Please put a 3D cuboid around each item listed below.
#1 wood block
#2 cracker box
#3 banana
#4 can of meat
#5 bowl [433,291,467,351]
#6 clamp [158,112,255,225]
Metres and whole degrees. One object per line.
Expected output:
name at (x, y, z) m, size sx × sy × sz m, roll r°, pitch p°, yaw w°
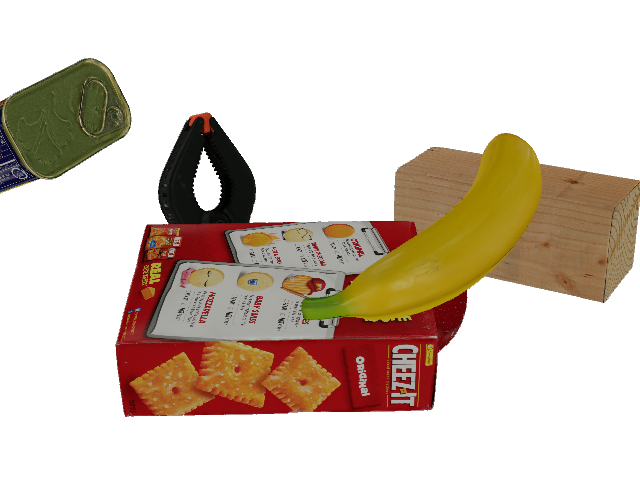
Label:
wood block at (0.179, -0.020, 0.992) m, size 0.206 × 0.090 × 0.090 m, roll 13°, pitch 26°, yaw 29°
cracker box at (-0.030, 0.054, 0.780) m, size 0.213 × 0.072 × 0.164 m, roll -1°, pitch 30°, yaw -1°
banana at (0.074, -0.011, 0.564) m, size 0.070 × 0.037 × 0.197 m, roll 20°, pitch 40°, yaw 34°
can of meat at (-0.190, -0.071, 0.704) m, size 0.084 × 0.057 × 0.101 m, roll -14°, pitch 19°, yaw 37°
bowl at (0.113, 0.059, 1.183) m, size 0.055 × 0.162 × 0.161 m, roll -12°, pitch -9°, yaw 44°
clamp at (-0.090, -0.009, 0.971) m, size 0.164 × 0.210 × 0.036 m, roll 0°, pitch 1°, yaw -33°
